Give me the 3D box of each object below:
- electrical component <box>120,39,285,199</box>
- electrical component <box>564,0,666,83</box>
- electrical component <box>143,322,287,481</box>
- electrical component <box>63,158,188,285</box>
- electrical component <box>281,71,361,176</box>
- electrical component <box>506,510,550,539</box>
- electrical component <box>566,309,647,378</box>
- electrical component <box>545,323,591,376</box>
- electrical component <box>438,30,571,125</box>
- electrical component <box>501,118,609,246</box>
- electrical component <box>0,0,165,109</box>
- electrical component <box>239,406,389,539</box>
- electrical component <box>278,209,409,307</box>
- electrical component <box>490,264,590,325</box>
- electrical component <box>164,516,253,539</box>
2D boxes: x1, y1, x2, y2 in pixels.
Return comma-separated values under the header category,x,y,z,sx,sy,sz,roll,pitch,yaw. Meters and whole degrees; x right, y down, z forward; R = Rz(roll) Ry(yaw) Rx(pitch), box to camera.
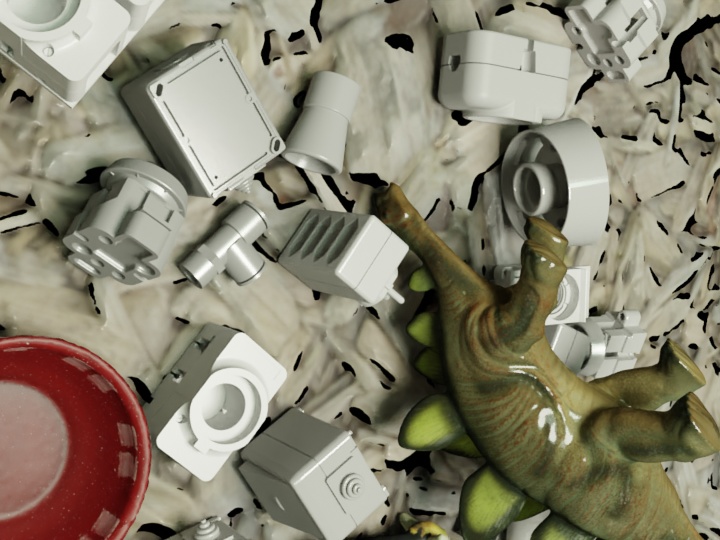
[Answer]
category,x,y,z,sx,sy,sz,roll,pitch,yaw
electrical component,-0.098,-0.090,0.683,0.062,0.061,0.096,-38,114,-22
electrical component,0.207,-0.198,0.861,0.057,0.058,0.078,-47,117,-15
electrical component,-0.097,0.086,0.707,0.050,0.056,0.089,45,73,-28
electrical component,-0.140,-0.031,0.660,0.058,0.078,0.057,38,57,-29
electrical component,-0.024,-0.103,0.740,0.044,0.044,0.065,24,79,-32
electrical component,0.138,0.207,0.878,0.040,0.040,0.046,-2,102,-32
electrical component,0.199,0.063,0.891,0.055,0.048,0.066,0,119,-30
electrical component,0.129,0.076,0.852,0.076,0.047,0.083,26,82,-31
electrical component,0.108,-0.142,0.808,0.095,0.054,0.059,4,94,-32
electrical component,0.154,-0.065,0.823,0.064,0.099,0.099,-10,101,-25
electrical component,-0.196,-0.192,0.577,0.186,0.060,0.105,38,75,-10
electrical component,-0.032,0.143,0.731,0.061,0.096,0.061,-38,114,-22
electrical component,0.000,0.000,0.741,0.076,0.083,0.047,40,75,-29
electrical component,0.139,0.018,0.841,0.081,0.064,0.042,-3,96,-32
electrical component,-0.102,0.213,0.717,0.061,0.062,0.096,-20,106,-29
